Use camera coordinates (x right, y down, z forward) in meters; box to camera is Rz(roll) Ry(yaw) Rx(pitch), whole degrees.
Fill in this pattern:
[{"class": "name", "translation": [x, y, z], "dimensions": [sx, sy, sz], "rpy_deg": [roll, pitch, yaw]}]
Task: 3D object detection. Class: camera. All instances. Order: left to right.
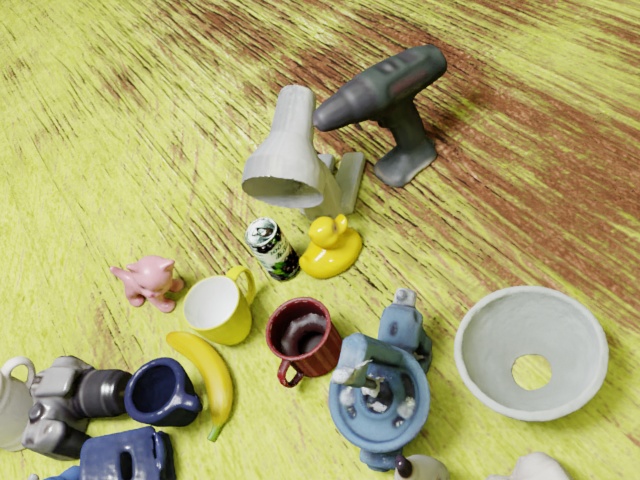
[{"class": "camera", "translation": [-0.349, 0.238, 0.838], "dimensions": [0.136, 0.101, 0.143], "rpy_deg": [-7, 54, 18]}]

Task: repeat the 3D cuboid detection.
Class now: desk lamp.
[{"class": "desk lamp", "translation": [-0.023, -0.117, 0.886], "dimensions": [0.117, 0.214, 0.203], "rpy_deg": [1, 57, 23]}]

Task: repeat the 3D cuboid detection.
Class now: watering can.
[{"class": "watering can", "translation": [-0.503, 0.242, 0.838], "dimensions": [0.100, 0.195, 0.173], "rpy_deg": [8, 60, 27]}]

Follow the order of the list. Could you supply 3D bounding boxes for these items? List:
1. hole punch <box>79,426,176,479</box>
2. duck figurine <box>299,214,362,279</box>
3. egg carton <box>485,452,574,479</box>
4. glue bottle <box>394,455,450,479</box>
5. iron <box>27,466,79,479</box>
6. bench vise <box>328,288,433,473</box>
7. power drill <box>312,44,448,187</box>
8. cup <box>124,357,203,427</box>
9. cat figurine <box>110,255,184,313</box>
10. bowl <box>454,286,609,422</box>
[{"class": "hole punch", "translation": [-0.252, 0.304, 0.757], "dimensions": [0.101, 0.091, 0.108], "rpy_deg": [-26, 51, 4]}, {"class": "duck figurine", "translation": [0.008, 0.003, 0.870], "dimensions": [0.104, 0.086, 0.077], "rpy_deg": [-37, 51, -6]}, {"class": "egg carton", "translation": [0.232, 0.297, 0.577], "dimensions": [0.107, 0.070, 0.150], "rpy_deg": [-31, 50, -1]}, {"class": "glue bottle", "translation": [0.100, 0.254, 0.595], "dimensions": [0.037, 0.174, 0.078], "rpy_deg": [6, 59, 26]}, {"class": "iron", "translation": [-0.387, 0.407, 0.706], "dimensions": [0.118, 0.142, 0.258], "rpy_deg": [23, 67, 34]}, {"class": "bench vise", "translation": [0.061, 0.140, 0.663], "dimensions": [0.121, 0.220, 0.207], "rpy_deg": [-11, 53, 15]}, {"class": "power drill", "translation": [0.107, -0.183, 0.883], "dimensions": [0.230, 0.209, 0.075], "rpy_deg": [-41, 51, -9]}, {"class": "cup", "translation": [-0.195, 0.223, 0.789], "dimensions": [0.117, 0.095, 0.092], "rpy_deg": [9, 60, 28]}, {"class": "cat figurine", "translation": [-0.281, 0.061, 0.926], "dimensions": [0.127, 0.118, 0.067], "rpy_deg": [5, 58, 25]}, {"class": "bowl", "translation": [0.248, 0.142, 0.679], "dimensions": [0.167, 0.075, 0.167], "rpy_deg": [-11, 53, 15]}]
